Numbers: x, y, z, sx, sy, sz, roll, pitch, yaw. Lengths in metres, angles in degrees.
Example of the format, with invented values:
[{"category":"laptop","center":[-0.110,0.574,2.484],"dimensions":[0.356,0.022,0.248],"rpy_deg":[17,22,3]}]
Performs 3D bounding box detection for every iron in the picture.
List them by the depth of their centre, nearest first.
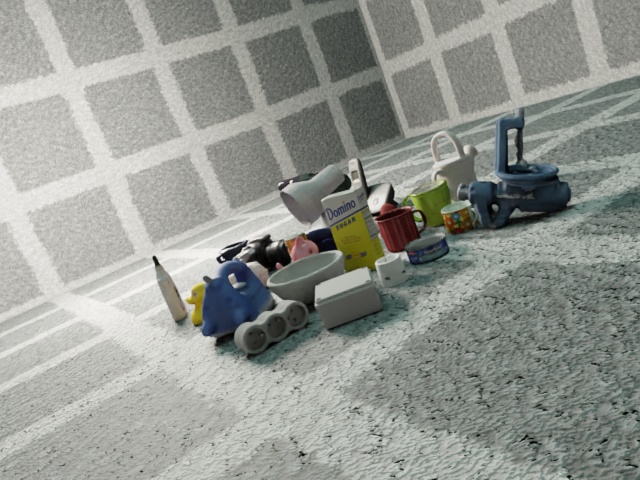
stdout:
[{"category":"iron","center":[-0.176,0.103,1.209],"dimensions":[0.118,0.141,0.258],"rpy_deg":[-18,11,14]}]

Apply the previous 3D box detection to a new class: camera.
[{"category":"camera","center":[-0.146,0.037,1.580],"dimensions":[0.136,0.101,0.143],"rpy_deg":[-13,14,37]}]

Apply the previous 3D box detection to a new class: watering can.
[{"category":"watering can","center":[0.355,-0.198,1.521],"dimensions":[0.100,0.194,0.173],"rpy_deg":[-14,14,34]}]

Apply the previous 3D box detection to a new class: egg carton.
[{"category":"egg carton","center":[-0.203,0.106,1.437],"dimensions":[0.149,0.069,0.107],"rpy_deg":[-10,16,45]}]

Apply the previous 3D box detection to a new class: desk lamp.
[{"category":"desk lamp","center":[0.018,-0.083,1.551],"dimensions":[0.203,0.214,0.117],"rpy_deg":[-26,12,-21]}]

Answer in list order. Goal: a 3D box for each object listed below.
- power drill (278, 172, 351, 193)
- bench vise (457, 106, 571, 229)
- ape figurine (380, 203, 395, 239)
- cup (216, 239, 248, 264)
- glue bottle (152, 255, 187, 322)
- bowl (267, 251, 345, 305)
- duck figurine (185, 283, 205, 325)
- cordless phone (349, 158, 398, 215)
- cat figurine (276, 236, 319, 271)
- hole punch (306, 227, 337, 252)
[{"category":"power drill","center":[0.000,-0.104,1.698],"dimensions":[0.229,0.208,0.076],"rpy_deg":[-15,13,29]},{"category":"bench vise","center":[0.370,-0.140,1.143],"dimensions":[0.207,0.220,0.121],"rpy_deg":[-19,11,10]},{"category":"ape figurine","center":[0.176,-0.046,1.395],"dimensions":[0.076,0.092,0.078],"rpy_deg":[-21,11,2]},{"category":"cup","center":[-0.242,0.062,1.655],"dimensions":[0.091,0.095,0.118],"rpy_deg":[-11,15,42]},{"category":"glue bottle","center":[-0.386,0.118,1.448],"dimensions":[0.037,0.173,0.078],"rpy_deg":[-23,11,-9]},{"category":"bowl","center":[-0.018,0.087,1.168],"dimensions":[0.167,0.075,0.167],"rpy_deg":[-20,11,5]},{"category":"duck figurine","center":[-0.265,0.140,1.345],"dimensions":[0.105,0.086,0.077],"rpy_deg":[-24,12,-15]},{"category":"cordless phone","center":[0.154,-0.171,1.791],"dimensions":[0.094,0.185,0.147],"rpy_deg":[-30,14,-39]},{"category":"cat figurine","center":[-0.044,0.052,1.271],"dimensions":[0.128,0.118,0.067],"rpy_deg":[-29,14,-35]},{"category":"hole punch","center":[0.013,0.005,1.457],"dimensions":[0.108,0.091,0.101],"rpy_deg":[-16,12,25]}]
